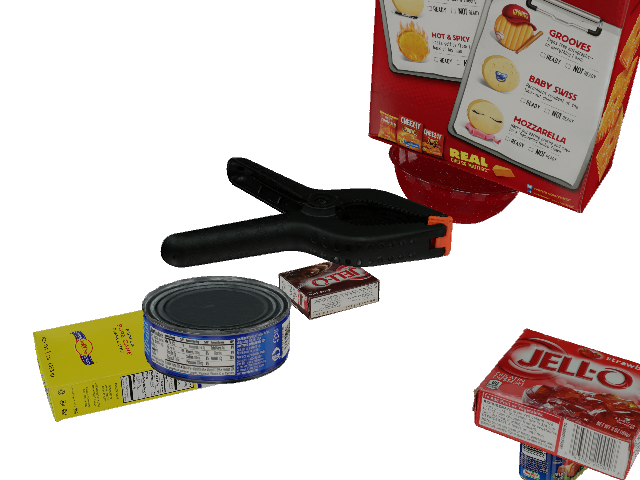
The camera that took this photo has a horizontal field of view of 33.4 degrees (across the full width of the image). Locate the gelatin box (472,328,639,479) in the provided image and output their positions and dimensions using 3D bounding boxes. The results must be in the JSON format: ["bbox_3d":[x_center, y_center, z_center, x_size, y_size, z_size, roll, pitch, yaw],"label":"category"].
[{"bbox_3d":[0.140,0.088,0.595,0.089,0.030,0.073,17,32,27],"label":"gelatin box"}]

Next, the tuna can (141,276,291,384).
[{"bbox_3d":[-0.060,0.051,0.618,0.086,0.034,0.086,1,18,0],"label":"tuna can"}]

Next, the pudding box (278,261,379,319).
[{"bbox_3d":[0.012,0.065,1.463,0.113,0.039,0.090,-15,26,-25],"label":"pudding box"}]

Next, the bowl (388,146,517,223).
[{"bbox_3d":[0.152,-0.063,1.210,0.162,0.055,0.162,8,25,-4],"label":"bowl"}]

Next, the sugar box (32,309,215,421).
[{"bbox_3d":[-0.168,0.106,0.986,0.176,0.048,0.093,-14,35,-17],"label":"sugar box"}]

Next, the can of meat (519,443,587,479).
[{"bbox_3d":[0.237,0.187,1.053,0.058,0.084,0.101,14,23,36],"label":"can of meat"}]

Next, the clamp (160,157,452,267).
[{"bbox_3d":[-0.003,-0.020,0.829,0.210,0.036,0.164,3,29,6],"label":"clamp"}]

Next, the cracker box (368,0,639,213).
[{"bbox_3d":[0.121,-0.140,0.683,0.164,0.214,0.072,23,47,22],"label":"cracker box"}]
